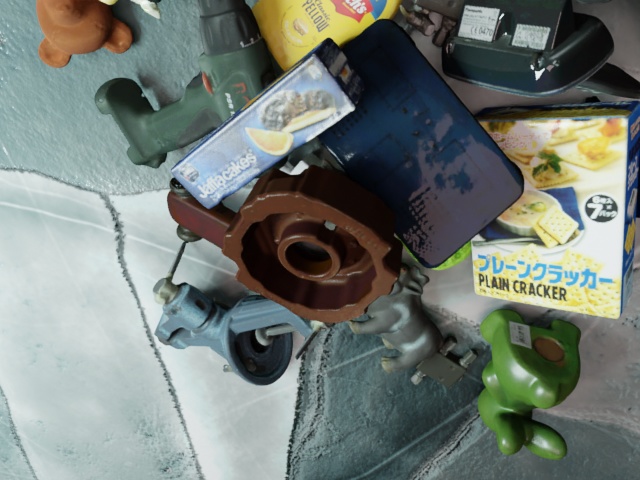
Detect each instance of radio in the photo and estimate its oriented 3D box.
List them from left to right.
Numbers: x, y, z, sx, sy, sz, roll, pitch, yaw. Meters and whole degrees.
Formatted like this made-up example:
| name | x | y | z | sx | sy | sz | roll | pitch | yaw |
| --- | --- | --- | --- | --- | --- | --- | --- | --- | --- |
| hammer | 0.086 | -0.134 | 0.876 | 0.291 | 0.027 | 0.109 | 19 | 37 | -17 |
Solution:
| name | x | y | z | sx | sy | sz | roll | pitch | yaw |
| --- | --- | --- | --- | --- | --- | --- | --- | --- | --- |
| radio | 0.092 | -0.098 | 0.546 | 0.131 | 0.073 | 0.229 | -40 | 86 | 21 |

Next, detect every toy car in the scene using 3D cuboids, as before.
| name | x | y | z | sx | sy | sz | roll | pitch | yaw |
| --- | --- | --- | --- | --- | --- | --- | --- | --- | --- |
| toy car | -0.111 | -0.014 | 0.660 | 0.202 | 0.053 | 0.089 | 26 | 131 | 26 |

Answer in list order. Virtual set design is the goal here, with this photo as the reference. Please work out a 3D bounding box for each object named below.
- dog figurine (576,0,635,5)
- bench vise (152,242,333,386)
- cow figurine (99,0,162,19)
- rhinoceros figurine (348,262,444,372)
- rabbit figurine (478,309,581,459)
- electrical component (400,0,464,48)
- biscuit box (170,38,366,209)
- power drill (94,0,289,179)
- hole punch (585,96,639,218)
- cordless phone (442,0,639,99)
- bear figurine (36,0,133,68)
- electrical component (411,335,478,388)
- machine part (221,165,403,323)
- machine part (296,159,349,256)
| name | x | y | z | sx | sy | sz | roll | pitch | yaw |
| --- | --- | --- | --- | --- | --- | --- | --- | --- | --- |
| dog figurine | 0.282 | -0.228 | 0.436 | 0.219 | 0.192 | 0.108 | 23 | 135 | -21 |
| bench vise | -0.095 | 0.106 | 0.696 | 0.241 | 0.129 | 0.223 | -16 | 120 | 38 |
| cow figurine | -0.151 | -0.286 | 0.555 | 0.167 | 0.098 | 0.068 | -23 | 74 | 13 |
| rhinoceros figurine | 0.093 | 0.081 | 0.690 | 0.112 | 0.073 | 0.190 | -24 | 109 | 21 |
| rabbit figurine | 0.262 | 0.199 | 0.686 | 0.121 | 0.159 | 0.170 | 6 | 131 | -4 |
| electrical component | 0.123 | -0.248 | 0.532 | 0.078 | 0.045 | 0.102 | 19 | 125 | -22 |
| biscuit box | -0.055 | -0.106 | 0.521 | 0.203 | 0.063 | 0.059 | -30 | 112 | 30 |
| power drill | -0.142 | -0.169 | 0.591 | 0.207 | 0.086 | 0.231 | -12 | 120 | 22 |
| hole punch | 0.340 | -0.081 | 0.564 | 0.116 | 0.092 | 0.142 | -8 | 116 | 18 |
| cordless phone | 0.229 | -0.180 | 0.536 | 0.184 | 0.147 | 0.088 | 2 | 112 | -37 |
| bear figurine | -0.279 | -0.286 | 0.557 | 0.120 | 0.132 | 0.195 | -12 | 107 | -6 |
| electrical component | 0.171 | 0.175 | 0.747 | 0.063 | 0.021 | 0.094 | 33 | 115 | -7 |
| machine part | -0.007 | 0.007 | 0.532 | 0.179 | 0.056 | 0.179 | 10 | 137 | 9 |
| machine part | -0.001 | -0.002 | 0.630 | 0.079 | 0.079 | 0.243 | 13 | 143 | 4 |
